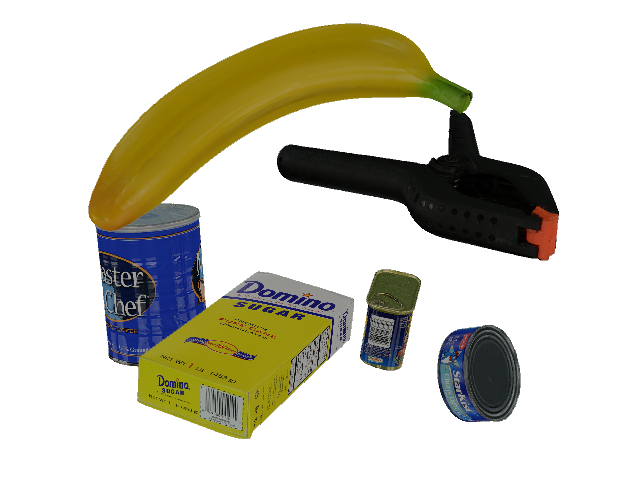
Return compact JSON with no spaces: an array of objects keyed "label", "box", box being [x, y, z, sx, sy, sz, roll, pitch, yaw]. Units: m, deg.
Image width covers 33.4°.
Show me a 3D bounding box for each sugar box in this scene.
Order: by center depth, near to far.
[{"label":"sugar box","box":[-0.052,0.081,0.814,0.093,0.048,0.176,16,28,21]}]

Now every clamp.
[{"label":"clamp","box":[0.076,-0.038,0.718,0.164,0.036,0.210,-12,28,-20]}]

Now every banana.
[{"label":"banana","box":[-0.026,-0.065,0.517,0.197,0.070,0.037,-21,-38,-14]}]

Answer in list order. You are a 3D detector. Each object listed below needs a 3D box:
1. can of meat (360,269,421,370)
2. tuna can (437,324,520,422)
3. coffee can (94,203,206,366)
[{"label":"can of meat","box":[0.083,0.095,1.281,0.057,0.084,0.102,12,25,7]},{"label":"tuna can","box":[0.142,0.120,0.956,0.034,0.086,0.085,-12,-8,42]},{"label":"coffee can","box":[-0.166,0.042,1.059,0.103,0.140,0.103,-3,13,0]}]
